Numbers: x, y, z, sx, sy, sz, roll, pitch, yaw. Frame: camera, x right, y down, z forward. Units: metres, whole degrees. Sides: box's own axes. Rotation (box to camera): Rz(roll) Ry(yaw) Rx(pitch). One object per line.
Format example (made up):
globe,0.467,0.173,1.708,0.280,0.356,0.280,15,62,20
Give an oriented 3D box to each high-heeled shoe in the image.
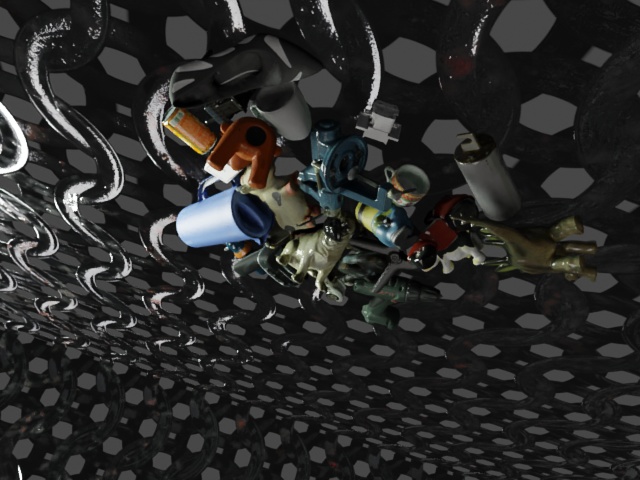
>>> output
high-heeled shoe,-0.129,-0.269,0.902,0.249,0.145,0.086,8,147,16

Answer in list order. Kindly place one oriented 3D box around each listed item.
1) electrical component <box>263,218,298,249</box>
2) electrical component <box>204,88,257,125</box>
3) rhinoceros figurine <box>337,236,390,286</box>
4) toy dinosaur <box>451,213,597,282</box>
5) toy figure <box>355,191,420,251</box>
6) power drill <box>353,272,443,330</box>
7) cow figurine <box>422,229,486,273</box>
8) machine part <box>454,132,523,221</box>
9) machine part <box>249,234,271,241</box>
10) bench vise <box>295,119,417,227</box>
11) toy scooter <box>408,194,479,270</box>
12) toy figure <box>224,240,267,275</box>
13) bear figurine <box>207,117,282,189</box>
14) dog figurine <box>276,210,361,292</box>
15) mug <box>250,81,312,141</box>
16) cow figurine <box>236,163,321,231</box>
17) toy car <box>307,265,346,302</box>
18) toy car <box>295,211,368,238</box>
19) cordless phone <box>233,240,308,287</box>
electrical component,-0.095,-0.021,1.293,0.102,0.078,0.045,-27,162,24
electrical component,-0.181,-0.259,1.006,0.119,0.075,0.047,-8,141,37
rhinoceros figurine,0.111,0.057,1.358,0.112,0.073,0.190,26,146,-34
toy dinosaur,0.425,0.019,1.074,0.199,0.105,0.471,-7,158,37
toy figure,0.134,-0.040,1.112,0.089,0.180,0.082,-22,125,-5
power drill,0.200,0.168,1.470,0.232,0.086,0.207,14,151,6
cow figurine,0.283,0.022,1.225,0.167,0.068,0.098,-20,127,38
machine part,0.316,-0.114,1.001,0.079,0.079,0.243,-9,139,33
machine part,-0.158,-0.030,1.371,0.139,0.039,0.084,4,137,21
bench vise,0.055,-0.110,1.038,0.241,0.129,0.223,31,131,34
toy scooter,0.236,-0.029,1.113,0.075,0.184,0.135,40,-176,-24
toy figure,-0.200,0.037,1.468,0.154,0.064,0.058,45,175,-30
bear figurine,-0.151,-0.167,1.036,0.120,0.132,0.196,26,171,-17
dog figurine,0.001,-0.002,1.241,0.121,0.190,0.173,18,-162,-45
mug,-0.069,-0.231,0.995,0.110,0.081,0.107,-6,148,26
cow figurine,-0.097,-0.102,1.188,0.127,0.085,0.194,-17,124,26
toy car,0.023,0.092,1.437,0.056,0.073,0.201,-6,141,31
toy car,0.019,-0.015,1.302,0.202,0.053,0.089,-10,141,33
cordless phone,-0.130,0.078,1.433,0.184,0.089,0.146,-25,130,27
